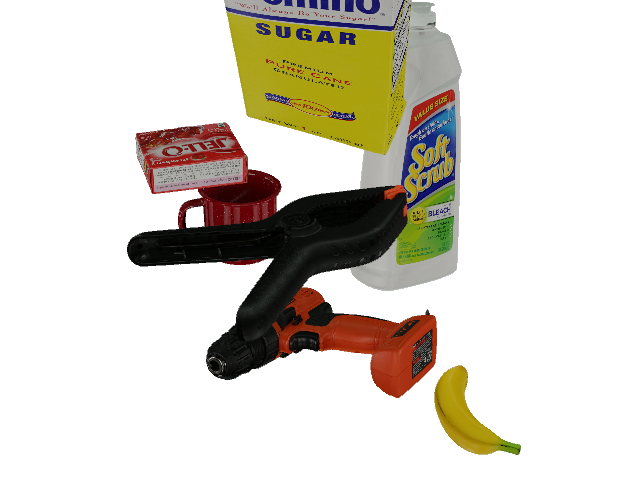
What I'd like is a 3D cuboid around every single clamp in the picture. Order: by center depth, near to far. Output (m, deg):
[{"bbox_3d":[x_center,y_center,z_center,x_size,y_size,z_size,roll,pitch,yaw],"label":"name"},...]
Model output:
[{"bbox_3d":[-0.026,0.000,0.782,0.209,0.036,0.165,-25,34,-36],"label":"clamp"}]

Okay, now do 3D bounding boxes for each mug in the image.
[{"bbox_3d":[-0.102,-0.024,1.203,0.117,0.081,0.093,-7,30,-14],"label":"mug"}]

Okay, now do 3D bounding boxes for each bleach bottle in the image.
[{"bbox_3d":[0.079,-0.086,0.965,0.102,0.251,0.068,-13,23,-29],"label":"bleach bottle"}]

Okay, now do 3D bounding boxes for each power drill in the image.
[{"bbox_3d":[0.005,0.100,1.034,0.188,0.057,0.184,10,22,28],"label":"power drill"}]

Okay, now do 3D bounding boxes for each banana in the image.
[{"bbox_3d":[0.172,0.205,1.281,0.069,0.037,0.198,10,21,-17],"label":"banana"}]

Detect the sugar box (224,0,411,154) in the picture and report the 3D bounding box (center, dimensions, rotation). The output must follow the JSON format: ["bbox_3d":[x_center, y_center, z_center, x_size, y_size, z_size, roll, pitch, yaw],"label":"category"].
[{"bbox_3d":[0.000,-0.112,0.568,0.093,0.048,0.176,16,-19,9],"label":"sugar box"}]

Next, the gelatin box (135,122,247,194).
[{"bbox_3d":[-0.116,-0.075,0.960,0.089,0.030,0.073,-9,33,-15],"label":"gelatin box"}]
